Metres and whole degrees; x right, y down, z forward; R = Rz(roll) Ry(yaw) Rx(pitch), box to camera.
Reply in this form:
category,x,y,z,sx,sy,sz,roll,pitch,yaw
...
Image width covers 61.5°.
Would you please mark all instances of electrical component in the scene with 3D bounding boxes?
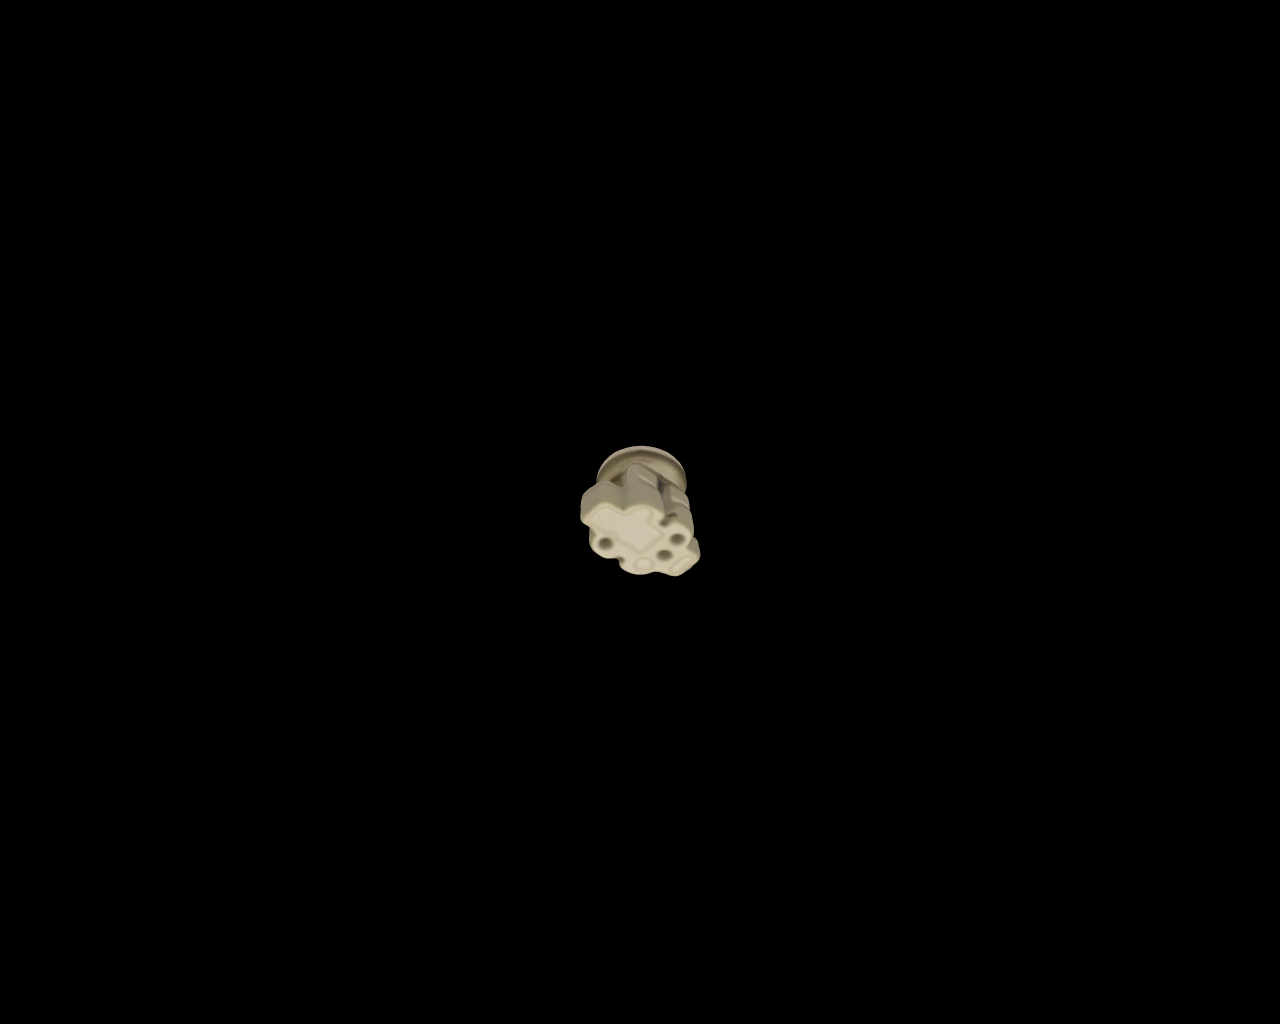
category,x,y,z,sx,sy,sz,roll,pitch,yaw
electrical component,0.001,-0.003,0.650,0.078,0.057,0.058,32,-54,-27
